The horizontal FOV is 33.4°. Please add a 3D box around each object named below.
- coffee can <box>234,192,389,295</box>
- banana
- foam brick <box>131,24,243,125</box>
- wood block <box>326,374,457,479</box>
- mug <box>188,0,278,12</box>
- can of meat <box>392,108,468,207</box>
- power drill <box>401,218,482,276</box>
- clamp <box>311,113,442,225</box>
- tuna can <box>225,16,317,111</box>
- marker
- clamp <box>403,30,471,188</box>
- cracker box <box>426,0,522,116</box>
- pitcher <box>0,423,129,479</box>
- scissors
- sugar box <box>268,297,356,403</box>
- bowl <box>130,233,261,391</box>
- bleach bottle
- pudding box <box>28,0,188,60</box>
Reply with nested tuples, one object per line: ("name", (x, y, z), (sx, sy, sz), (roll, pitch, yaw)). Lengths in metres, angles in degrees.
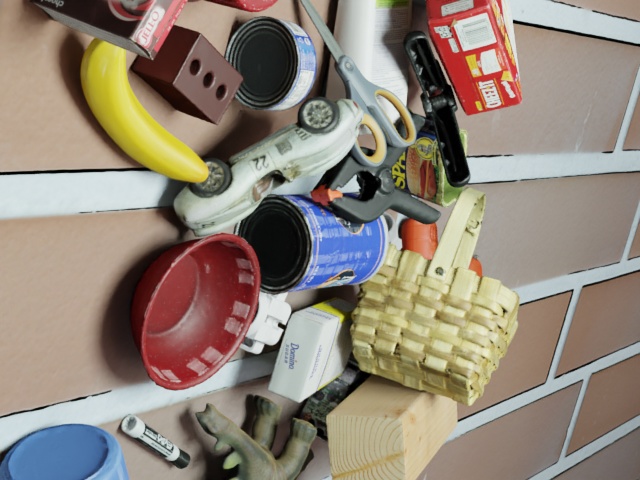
("coffee can", (-0.007, 0.001, 1.126), (0.140, 0.103, 0.103), (-4, 112, -53))
("banana", (-0.153, -0.106, 0.894), (0.198, 0.070, 0.037), (70, 21, -53))
("foam brick", (-0.115, -0.146, 0.933), (0.053, 0.051, 0.078), (-62, 146, -8))
("wood block", (0.091, 0.216, 1.269), (0.205, 0.091, 0.090), (-28, 116, -64))
("mug", (-0.070, -0.249, 0.907), (0.117, 0.082, 0.093), (-54, 144, -20))
("can of meat", (0.127, -0.097, 1.274), (0.057, 0.084, 0.102), (-35, 136, -39))
("power drill", (0.158, 0.074, 1.400), (0.187, 0.057, 0.184), (23, 66, -61))
("clamp", (0.064, -0.053, 1.110), (0.171, 0.039, 0.120), (-27, 100, -37))
("tuna can", (-0.045, -0.163, 0.990), (0.033, 0.086, 0.086), (-5, 113, -55))
("marker", (-0.167, 0.211, 1.103), (0.020, 0.020, 0.121), (-57, 146, -15))
("clamp", (0.126, -0.158, 1.157), (0.210, 0.036, 0.164), (-75, 148, -70))
("cracker box", (0.158, -0.268, 1.140), (0.164, 0.072, 0.213), (53, 30, -54))
("pitcher", (-0.231, 0.296, 0.980), (0.149, 0.145, 0.243), (-44, 139, -50))
("scissors", (0.021, -0.154, 1.059), (0.201, 0.016, 0.096), (43, 59, -23))
("sugar box", (-0.003, 0.121, 1.214), (0.176, 0.048, 0.093), (-4, 112, -72))
("bowl", (-0.130, 0.061, 1.032), (0.161, 0.055, 0.162), (-32, 133, -42))
("bleach bottle", (0.061, -0.242, 1.116), (0.102, 0.068, 0.251), (-19, 122, -50))
("pudding box", (-0.150, -0.194, 0.797), (0.090, 0.114, 0.039), (-61, 150, -9))
